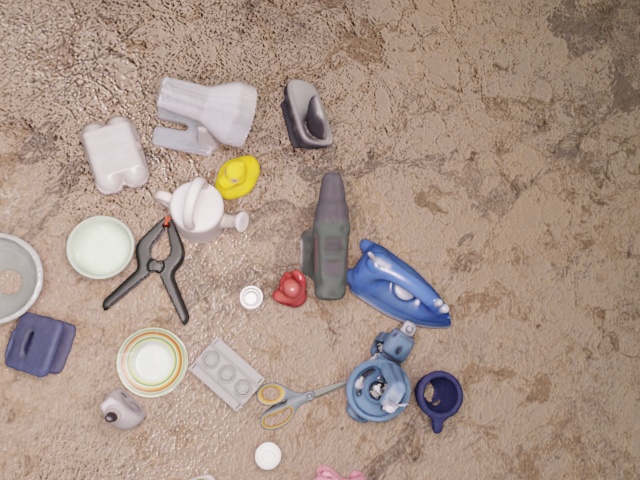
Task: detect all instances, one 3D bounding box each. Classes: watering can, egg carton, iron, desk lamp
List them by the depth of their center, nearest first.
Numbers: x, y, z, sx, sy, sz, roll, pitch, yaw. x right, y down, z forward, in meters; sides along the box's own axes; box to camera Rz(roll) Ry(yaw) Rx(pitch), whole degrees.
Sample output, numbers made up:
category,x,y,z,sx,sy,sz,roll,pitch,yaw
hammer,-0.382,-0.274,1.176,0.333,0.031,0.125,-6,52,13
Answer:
category,x,y,z,sx,sy,sz,roll,pitch,yaw
watering can,-0.222,-0.059,1.076,0.173,0.194,0.101,-3,80,-9
desk lamp,-0.226,-0.237,1.098,0.203,0.213,0.118,9,79,-7
egg carton,-0.403,-0.168,1.132,0.107,0.069,0.150,-20,83,-12
iron,0.176,0.098,1.137,0.258,0.141,0.119,32,77,-2

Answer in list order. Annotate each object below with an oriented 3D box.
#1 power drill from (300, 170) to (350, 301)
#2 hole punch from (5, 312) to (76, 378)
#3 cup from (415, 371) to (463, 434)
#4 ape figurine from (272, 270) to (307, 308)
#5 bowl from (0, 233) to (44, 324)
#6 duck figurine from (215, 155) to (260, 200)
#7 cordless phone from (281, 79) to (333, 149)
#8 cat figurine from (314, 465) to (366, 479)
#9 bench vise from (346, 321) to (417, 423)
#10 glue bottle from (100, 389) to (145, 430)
category,x,y,z,sx,sy,sz,roll,pitch,yaw
power drill,0.010,0.004,1.094,0.076,0.208,0.230,0,80,-8
hole punch,-0.514,0.191,1.039,0.101,0.091,0.109,15,78,-6
cup,0.223,0.317,1.129,0.092,0.095,0.118,6,79,-7
ape figurine,-0.057,0.097,1.127,0.078,0.092,0.076,-28,85,-12
bowl,-0.588,0.075,1.057,0.167,0.074,0.167,2,80,-8
duck figurine,-0.166,-0.135,1.154,0.077,0.086,0.105,45,77,1
cordless phone,-0.019,-0.270,1.151,0.094,0.185,0.147,-18,83,-11
cat figurine,0.031,0.466,1.061,0.128,0.117,0.067,9,78,-7
bench vise,0.119,0.243,1.062,0.121,0.219,0.207,12,78,-6
glue bottle,-0.352,0.301,1.002,0.037,0.173,0.078,-42,88,-13
